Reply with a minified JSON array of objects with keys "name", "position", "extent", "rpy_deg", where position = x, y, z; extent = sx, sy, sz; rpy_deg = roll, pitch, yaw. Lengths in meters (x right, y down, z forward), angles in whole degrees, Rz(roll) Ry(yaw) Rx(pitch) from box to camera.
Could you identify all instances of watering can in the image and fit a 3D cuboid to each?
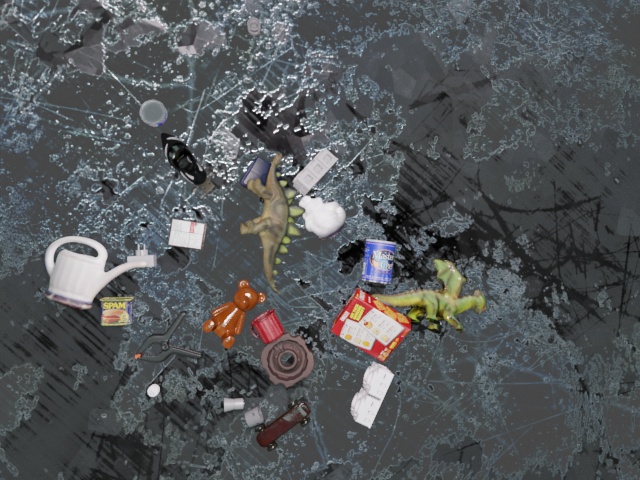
[{"name":"watering can","position":[-0.730,0.115,1.631],"extent":[0.348,0.103,0.225],"rpy_deg":[15,85,11]}]

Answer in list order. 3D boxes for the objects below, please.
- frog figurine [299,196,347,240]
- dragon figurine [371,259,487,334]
[{"name":"frog figurine","position":[0.005,-0.087,1.728],"extent":[0.136,0.124,0.158],"rpy_deg":[-34,104,13]},{"name":"dragon figurine","position":[0.396,0.179,1.779],"extent":[0.409,0.120,0.247],"rpy_deg":[25,68,-6]}]
